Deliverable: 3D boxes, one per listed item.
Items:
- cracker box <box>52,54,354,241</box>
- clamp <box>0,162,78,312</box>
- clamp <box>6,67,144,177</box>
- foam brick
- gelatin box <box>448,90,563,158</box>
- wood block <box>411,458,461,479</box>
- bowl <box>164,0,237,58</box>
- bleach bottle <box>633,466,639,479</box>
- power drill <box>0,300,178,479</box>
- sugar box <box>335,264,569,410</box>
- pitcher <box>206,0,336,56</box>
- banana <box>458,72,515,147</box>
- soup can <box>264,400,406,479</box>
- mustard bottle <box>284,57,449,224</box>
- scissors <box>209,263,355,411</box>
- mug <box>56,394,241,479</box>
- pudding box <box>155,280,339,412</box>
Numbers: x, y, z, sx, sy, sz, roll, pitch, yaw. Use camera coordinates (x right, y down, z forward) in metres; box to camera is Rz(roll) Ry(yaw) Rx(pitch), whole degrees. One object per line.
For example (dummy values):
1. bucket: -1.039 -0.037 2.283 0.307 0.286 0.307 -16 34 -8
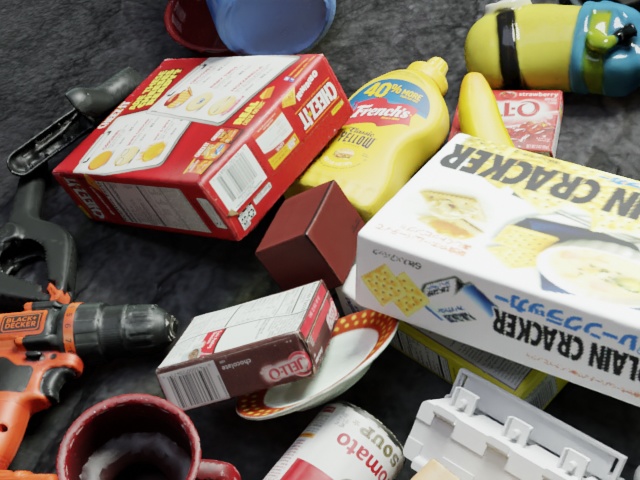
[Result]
1. cracker box: -0.102 -0.082 0.908 0.214 0.072 0.164 7 49 45
2. clamp: -0.284 0.009 0.938 0.164 0.036 0.210 -30 47 -15
3. clamp: -0.220 -0.116 0.999 0.120 0.039 0.171 -31 5 26
4. foam brick: -0.005 0.001 0.817 0.051 0.053 0.078 -22 25 31
5. gelatin box: 0.157 -0.094 0.904 0.089 0.030 0.073 4 51 19
6. wood block: 0.030 0.240 0.606 0.206 0.091 0.090 -40 51 -19
7. bowl: -0.071 -0.220 1.066 0.162 0.055 0.162 -9 48 9
8. bleach bottle: 0.175 0.212 0.608 0.103 0.068 0.250 17 54 29
9. power drill: -0.205 0.128 0.801 0.184 0.057 0.187 -7 46 11
10. sugar box: 0.105 0.054 0.780 0.093 0.048 0.176 -42 47 -20
11. pitcher: -0.053 -0.281 0.992 0.149 0.144 0.243 -51 40 33
12. banana: 0.164 -0.051 0.839 0.069 0.037 0.198 -42 65 -3
13. soup can: 0.001 0.164 0.696 0.069 0.068 0.102 24 59 32
14. mustard bottle: 0.055 -0.090 0.912 0.096 0.058 0.191 17 56 35
15. scissors: -0.033 0.050 0.843 0.096 0.016 0.201 24 60 33
16. mug: -0.111 0.163 0.715 0.117 0.081 0.093 -1 52 0
17. pudding box: -0.049 0.074 0.751 0.114 0.039 0.090 -16 16 17
